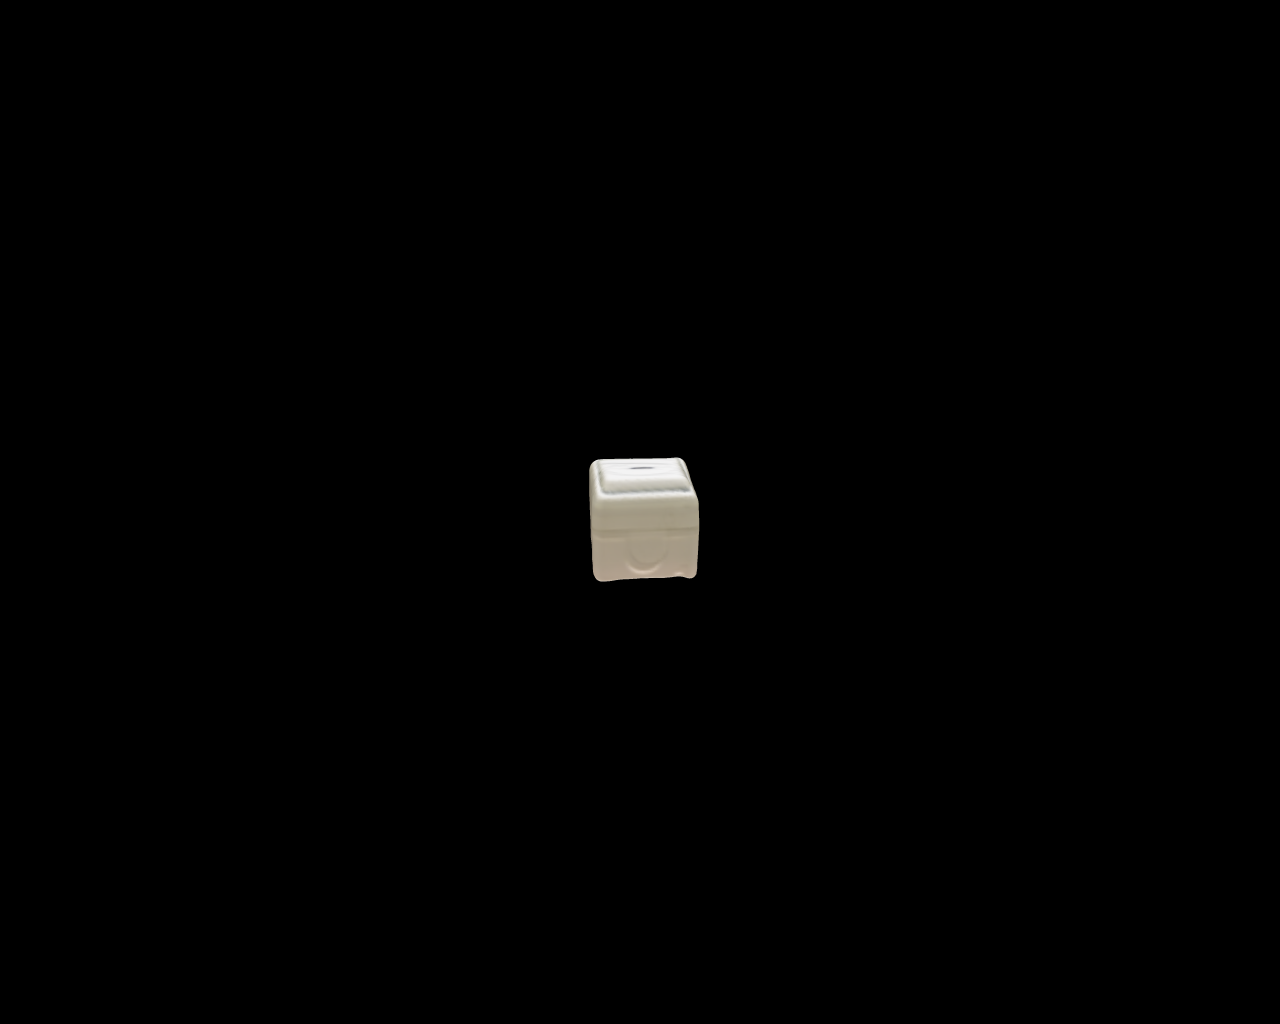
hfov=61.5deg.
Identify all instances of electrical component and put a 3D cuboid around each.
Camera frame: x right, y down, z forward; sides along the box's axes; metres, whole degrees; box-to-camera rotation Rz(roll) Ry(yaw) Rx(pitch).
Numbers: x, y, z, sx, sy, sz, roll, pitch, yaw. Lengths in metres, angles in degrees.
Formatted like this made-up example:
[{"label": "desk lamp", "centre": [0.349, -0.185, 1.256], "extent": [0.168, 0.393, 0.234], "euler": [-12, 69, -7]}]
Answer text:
[{"label": "electrical component", "centre": [0.001, -0.003, 0.650], "extent": [0.062, 0.061, 0.096], "euler": [-1, 20, -3]}]
